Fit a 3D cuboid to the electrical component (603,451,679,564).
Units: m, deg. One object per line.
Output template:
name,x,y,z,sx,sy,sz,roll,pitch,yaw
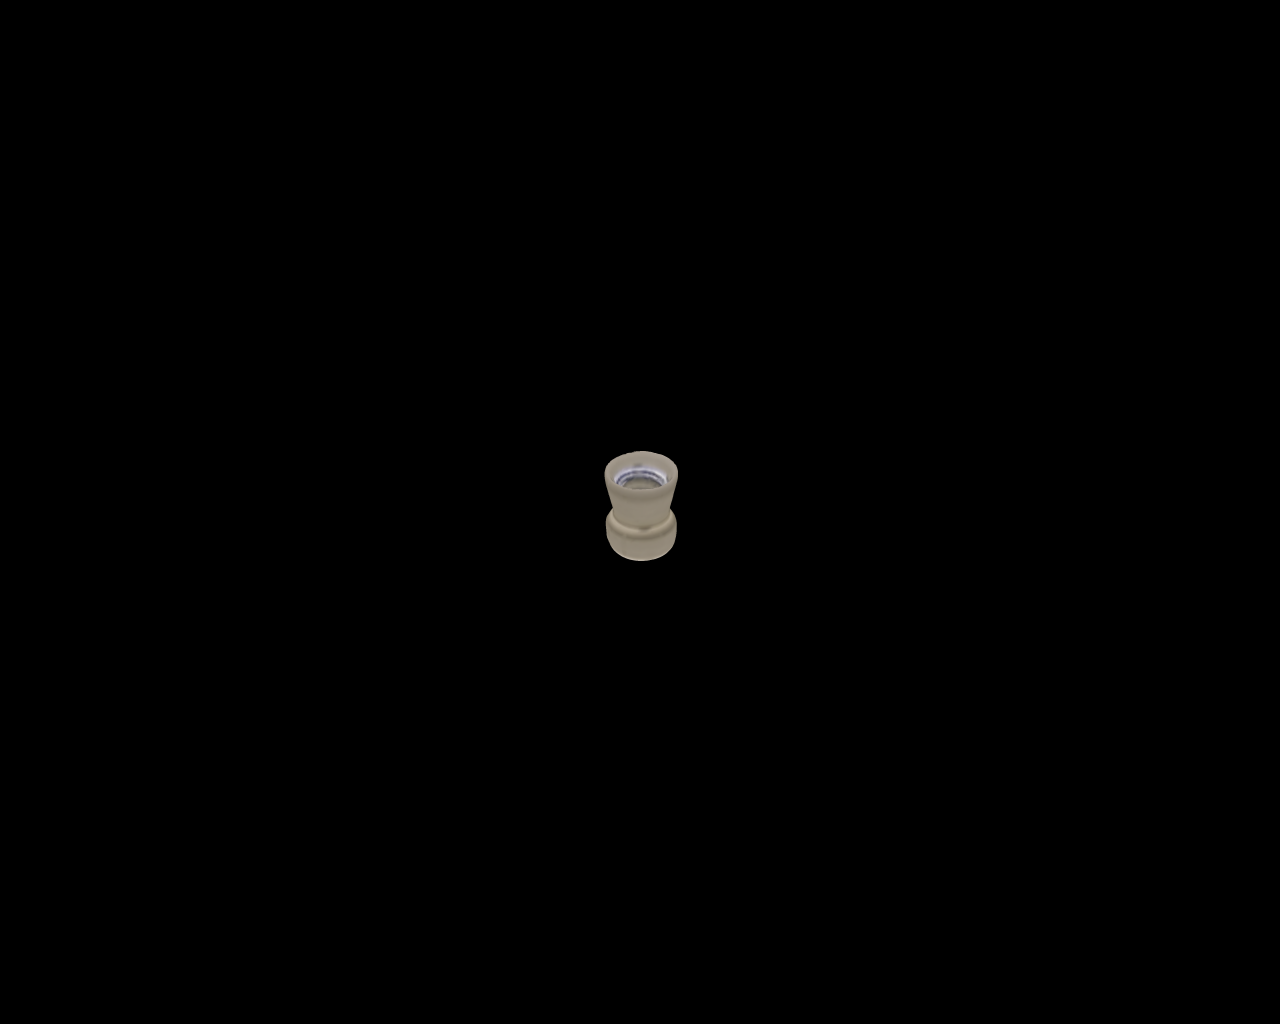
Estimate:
electrical component,0.001,-0.003,0.650,0.045,0.055,0.045,0,35,0
